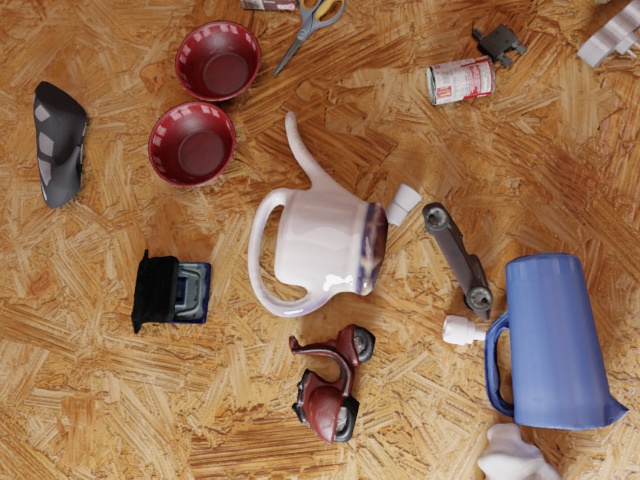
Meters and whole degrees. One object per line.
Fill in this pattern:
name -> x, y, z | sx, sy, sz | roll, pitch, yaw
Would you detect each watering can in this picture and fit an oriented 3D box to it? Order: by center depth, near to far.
watering can -> 0.003, -0.043, 0.846 | 0.224, 0.351, 0.103 | 9, -11, 8

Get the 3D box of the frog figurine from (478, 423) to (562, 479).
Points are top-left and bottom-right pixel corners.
frog figurine -> 0.274, 0.355, 0.738 | 0.137, 0.163, 0.120 | -29, -44, 11

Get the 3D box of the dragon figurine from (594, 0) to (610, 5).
dragon figurine -> 0.646, -0.497, 0.879 | 0.243, 0.413, 0.121 | 32, -9, 4
